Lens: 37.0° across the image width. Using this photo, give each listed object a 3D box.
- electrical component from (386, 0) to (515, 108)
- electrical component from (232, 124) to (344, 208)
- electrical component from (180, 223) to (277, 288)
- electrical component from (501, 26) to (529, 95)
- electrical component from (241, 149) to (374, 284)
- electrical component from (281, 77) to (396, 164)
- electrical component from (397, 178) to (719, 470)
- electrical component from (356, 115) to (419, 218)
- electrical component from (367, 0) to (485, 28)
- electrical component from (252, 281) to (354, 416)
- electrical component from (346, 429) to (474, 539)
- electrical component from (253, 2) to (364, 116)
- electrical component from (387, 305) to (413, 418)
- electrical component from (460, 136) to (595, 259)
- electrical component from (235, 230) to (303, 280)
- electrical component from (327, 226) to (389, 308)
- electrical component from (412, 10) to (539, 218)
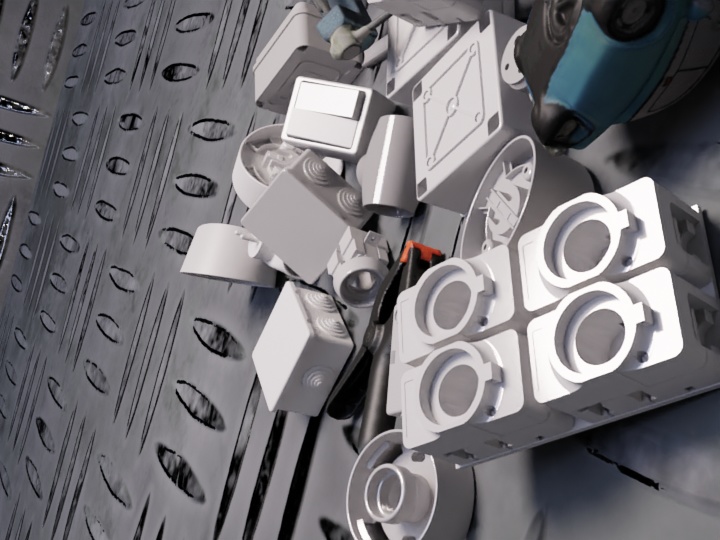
[{"bbox_3d":[0.071,-0.197,0.862,0.109,0.056,0.108,-35,46,53],"label":"electrical component"},{"bbox_3d":[-0.074,-0.097,1.057,0.064,0.099,0.099,123,149,-45],"label":"electrical component"},{"bbox_3d":[-0.134,-0.008,1.124,0.099,0.099,0.064,-20,53,59],"label":"electrical component"},{"bbox_3d":[0.128,-0.135,0.715,0.045,0.055,0.045,-40,42,50],"label":"electrical component"},{"bbox_3d":[-0.046,-0.049,0.972,0.100,0.100,0.048,-44,6,44],"label":"electrical component"},{"bbox_3d":[-0.026,-0.135,0.969,0.096,0.061,0.061,14,89,26],"label":"electrical component"},{"bbox_3d":[0.105,0.035,0.613,0.186,0.060,0.105,-27,52,38],"label":"electrical component"},{"bbox_3d":[0.023,-0.085,0.912,0.079,0.044,0.077,-7,70,63],"label":"electrical component"},{"bbox_3d":[0.049,-0.213,0.784,0.089,0.056,0.050,15,87,61],"label":"electrical component"},{"bbox_3d":[-0.052,0.073,0.973,0.099,0.048,0.099,-63,28,23],"label":"electrical component"},{"bbox_3d":[0.038,0.161,0.756,0.099,0.064,0.099,-23,58,42],"label":"electrical component"},{"bbox_3d":[-0.054,-0.210,1.094,0.113,0.078,0.057,-42,44,49],"label":"electrical component"},{"bbox_3d":[0.061,0.060,0.753,0.100,0.048,0.099,-26,54,57],"label":"electrical component"},{"bbox_3d":[0.104,-0.036,0.700,0.099,0.064,0.099,-39,43,50],"label":"electrical component"},{"bbox_3d":[-0.084,-0.025,1.053,0.077,0.079,0.043,32,105,63],"label":"electrical component"},{"bbox_3d":[0.000,0.000,0.913,0.066,0.048,0.055,-60,22,28],"label":"electrical component"},{"bbox_3d":[0.089,-0.111,0.780,0.109,0.056,0.108,-41,42,49],"label":"electrical component"}]
